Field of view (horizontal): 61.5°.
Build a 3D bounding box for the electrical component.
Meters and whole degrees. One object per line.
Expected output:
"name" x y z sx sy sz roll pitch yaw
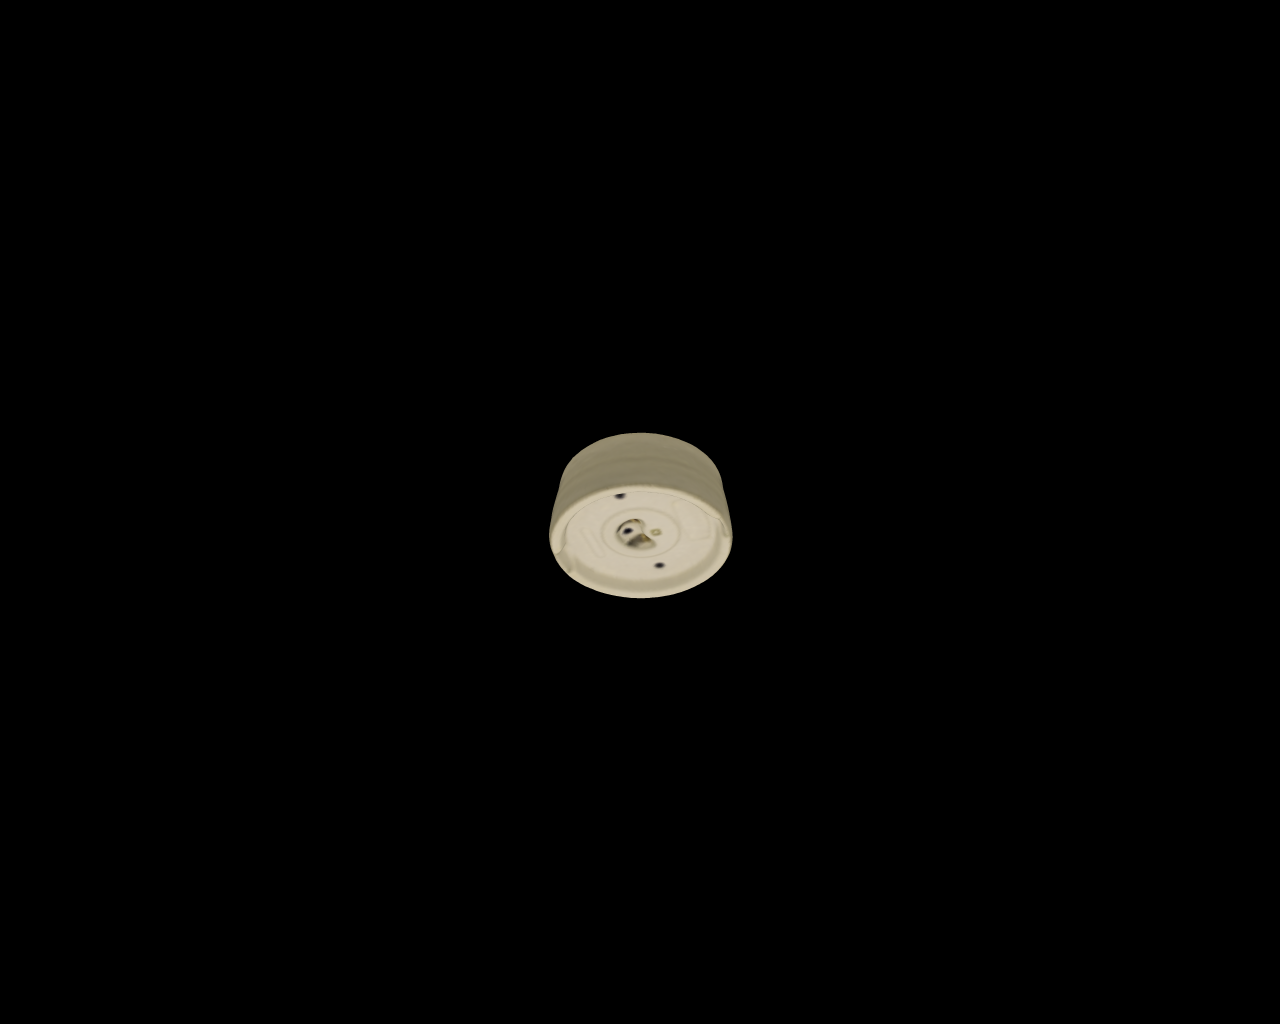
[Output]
"electrical component" 0.001 -0.003 0.650 0.108 0.060 0.108 0 -40 0
